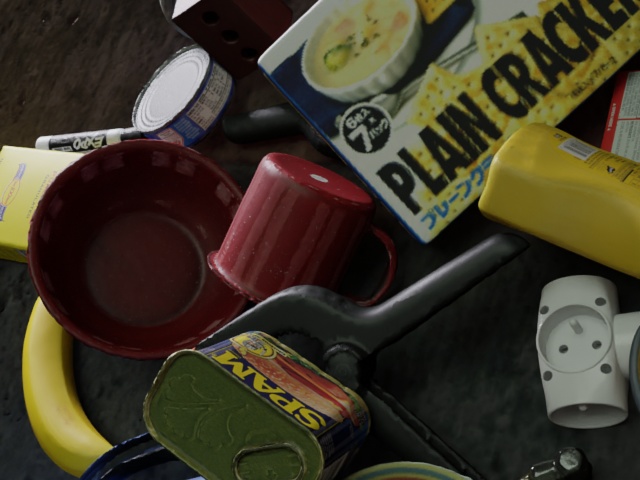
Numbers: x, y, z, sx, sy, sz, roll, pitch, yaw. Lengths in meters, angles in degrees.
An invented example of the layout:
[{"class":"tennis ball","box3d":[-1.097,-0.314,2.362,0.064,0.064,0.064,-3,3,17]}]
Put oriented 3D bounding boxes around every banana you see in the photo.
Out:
[{"class":"banana","box3d":[-0.185,0.106,0.785,0.069,0.037,0.198,-27,52,-7]}]

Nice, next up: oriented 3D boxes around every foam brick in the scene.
[{"class":"foam brick","box3d":[-0.067,-0.172,0.821,0.053,0.078,0.051,-25,43,32]}]

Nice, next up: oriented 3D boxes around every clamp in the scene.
[{"class":"clamp","box3d":[0.025,0.066,0.625,0.210,0.036,0.164,9,92,20]},{"class":"clamp","box3d":[0.012,-0.112,0.792,0.172,0.039,0.120,18,78,39]}]

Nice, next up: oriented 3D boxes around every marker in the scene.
[{"class":"marker","box3d":[-0.190,-0.083,0.906,0.121,0.020,0.020,-3,62,29]}]

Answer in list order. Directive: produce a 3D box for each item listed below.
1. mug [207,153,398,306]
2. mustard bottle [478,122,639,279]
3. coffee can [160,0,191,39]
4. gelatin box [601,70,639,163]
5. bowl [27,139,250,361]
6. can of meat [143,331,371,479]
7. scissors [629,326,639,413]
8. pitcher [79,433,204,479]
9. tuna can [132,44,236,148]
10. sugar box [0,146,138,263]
[{"class":"mug","box3d":[-0.005,0.001,0.693,0.117,0.093,0.081,27,104,4]},{"class":"mustard bottle","box3d":[0.190,-0.005,0.586,0.192,0.096,0.058,25,113,22]},{"class":"coffee can","box3d":[-0.099,-0.249,0.894,0.103,0.102,0.140,-32,51,10]},{"class":"gelatin box","box3d":[0.220,-0.067,0.648,0.089,0.030,0.073,3,63,32]},{"class":"bowl","box3d":[-0.124,0.012,0.760,0.162,0.055,0.162,4,70,-11]},{"class":"can of meat","box3d":[-0.030,0.097,0.581,0.102,0.083,0.057,33,106,16]},{"class":"scissors","box3d":[0.212,0.131,0.542,0.096,0.016,0.202,-9,74,-3]},{"class":"pitcher","box3d":[-0.125,0.207,0.635,0.243,0.149,0.145,-16,99,25]},{"class":"tuna can","box3d":[-0.108,-0.112,0.851,0.086,0.033,0.086,-29,41,28]},{"class":"sugar box","box3d":[-0.203,-0.023,0.861,0.177,0.048,0.093,6,66,34]}]
